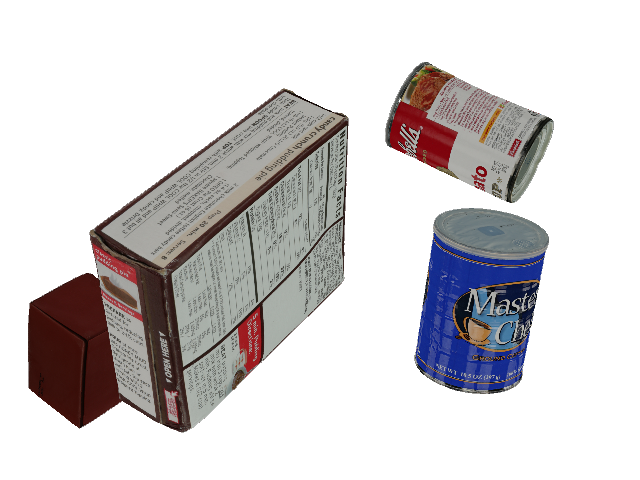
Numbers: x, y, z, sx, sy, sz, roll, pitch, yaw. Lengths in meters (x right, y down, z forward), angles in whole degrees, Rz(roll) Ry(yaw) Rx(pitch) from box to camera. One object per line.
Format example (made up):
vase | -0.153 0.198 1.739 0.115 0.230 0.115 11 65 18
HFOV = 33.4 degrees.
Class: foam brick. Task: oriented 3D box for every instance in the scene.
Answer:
foam brick | -0.155 0.071 0.697 0.053 0.078 0.051 31 40 25

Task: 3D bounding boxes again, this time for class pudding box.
pudding box | -0.034 0.007 0.417 0.039 0.090 0.113 24 47 25

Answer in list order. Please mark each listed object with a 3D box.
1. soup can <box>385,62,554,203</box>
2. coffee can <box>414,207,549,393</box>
soup can | 0.107 -0.078 0.768 0.102 0.068 0.068 28 9 18
coffee can | 0.145 0.054 0.976 0.103 0.140 0.103 5 23 -2
